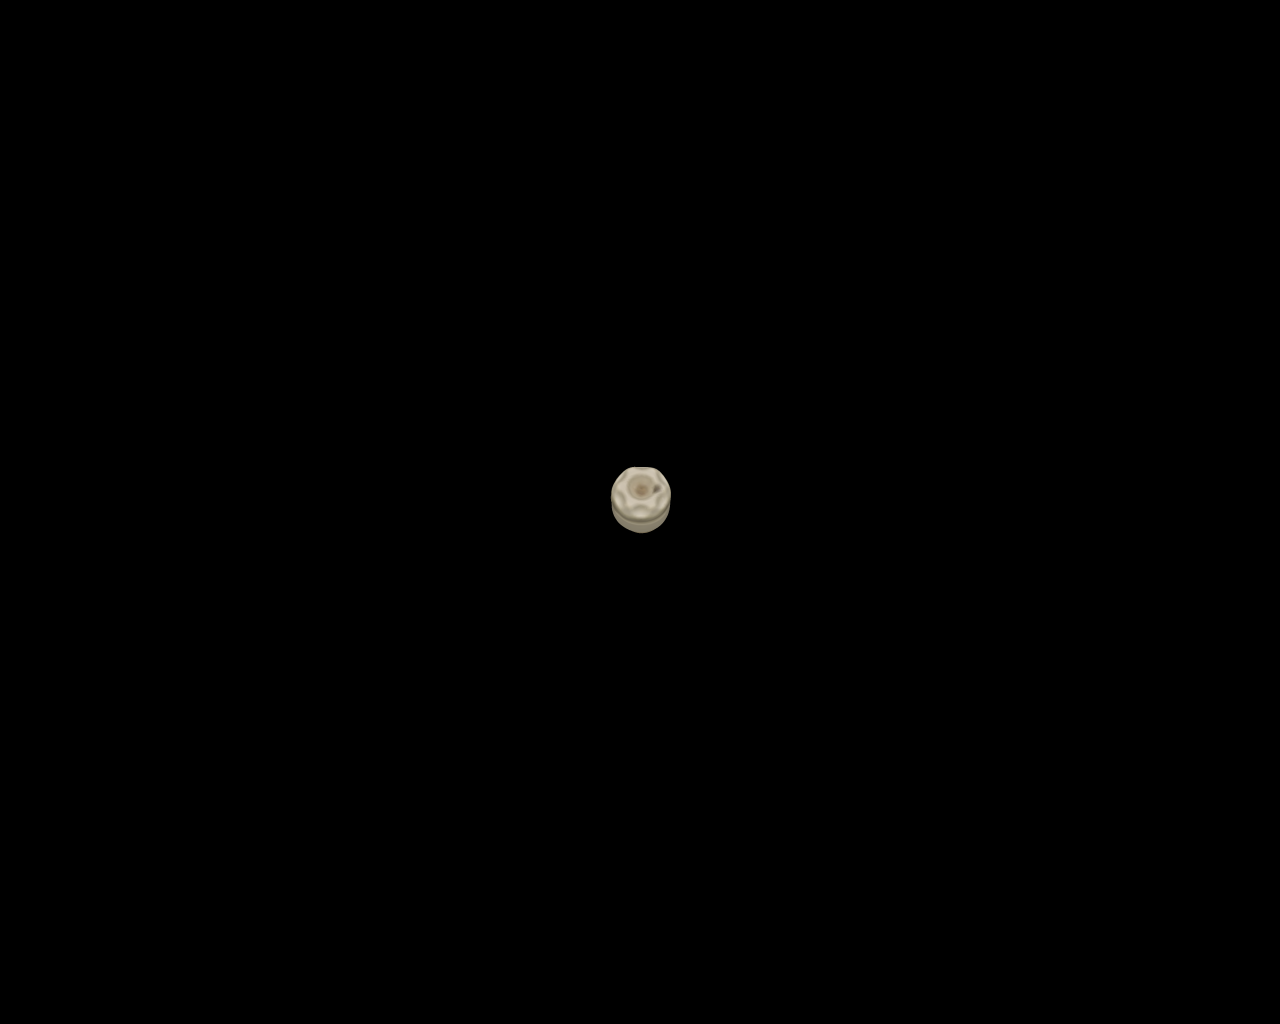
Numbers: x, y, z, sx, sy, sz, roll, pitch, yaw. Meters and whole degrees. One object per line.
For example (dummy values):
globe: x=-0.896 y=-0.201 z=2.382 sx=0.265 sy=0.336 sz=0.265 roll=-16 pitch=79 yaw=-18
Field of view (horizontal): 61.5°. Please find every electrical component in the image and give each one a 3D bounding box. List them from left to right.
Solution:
electrical component: x=0.001 y=-0.003 z=0.650 sx=0.035 sy=0.035 sz=0.061 roll=0 pitch=-24 yaw=0
